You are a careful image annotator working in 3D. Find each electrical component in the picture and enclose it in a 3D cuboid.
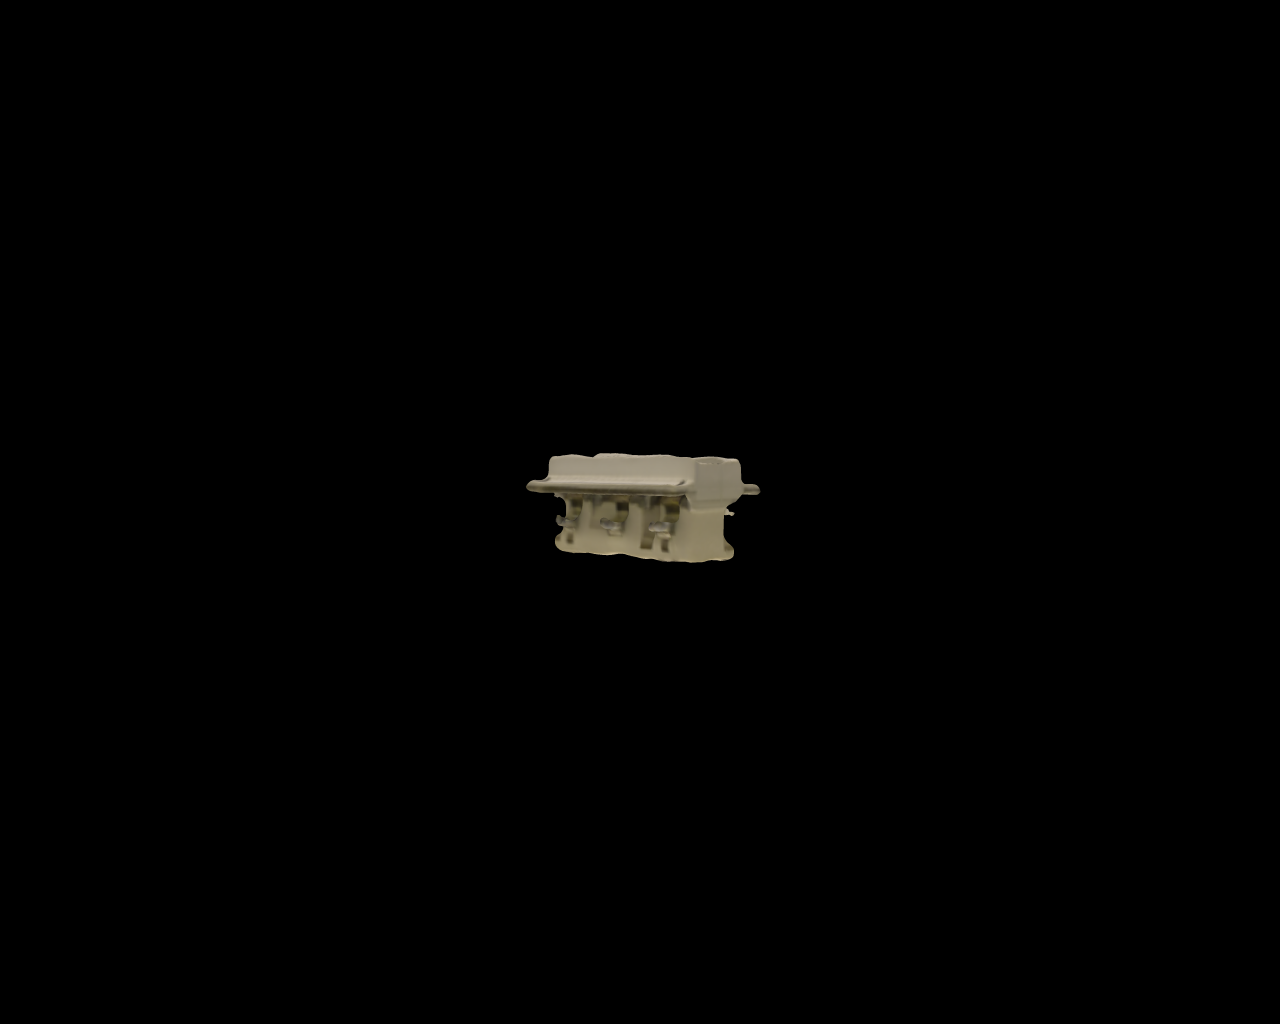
[{"bbox_3d":[0.001,-0.003,0.650,0.121,0.063,0.079,4,6,43],"label":"electrical component"}]
